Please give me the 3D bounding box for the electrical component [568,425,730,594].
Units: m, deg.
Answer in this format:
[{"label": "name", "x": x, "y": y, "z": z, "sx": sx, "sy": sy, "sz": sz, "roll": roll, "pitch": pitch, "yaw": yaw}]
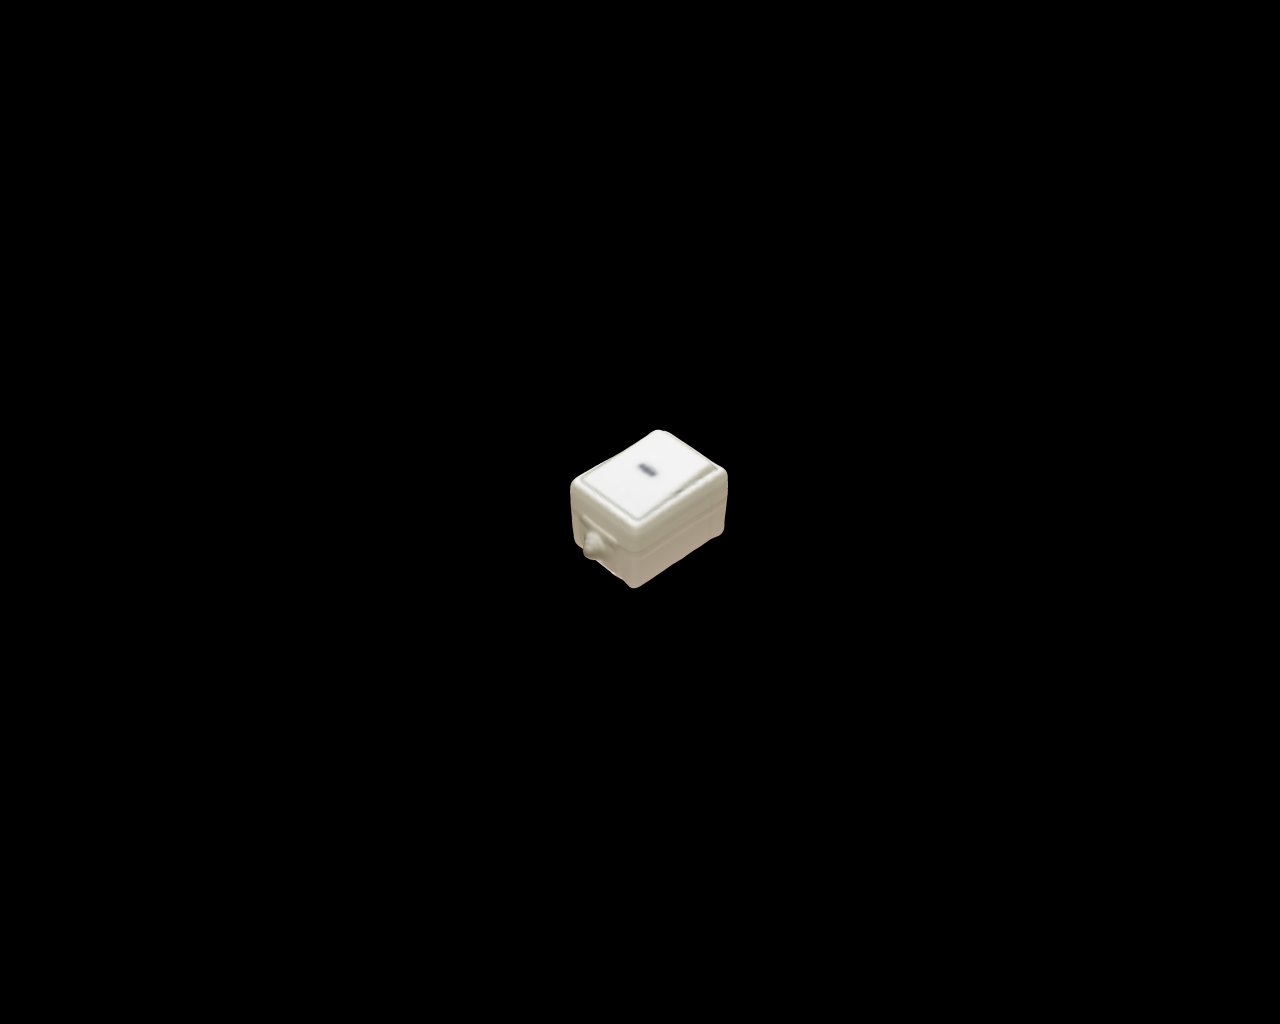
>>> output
[{"label": "electrical component", "x": 0.001, "y": -0.003, "z": 0.650, "sx": 0.096, "sy": 0.061, "sz": 0.062, "roll": -31, "pitch": 51, "yaw": -30}]
